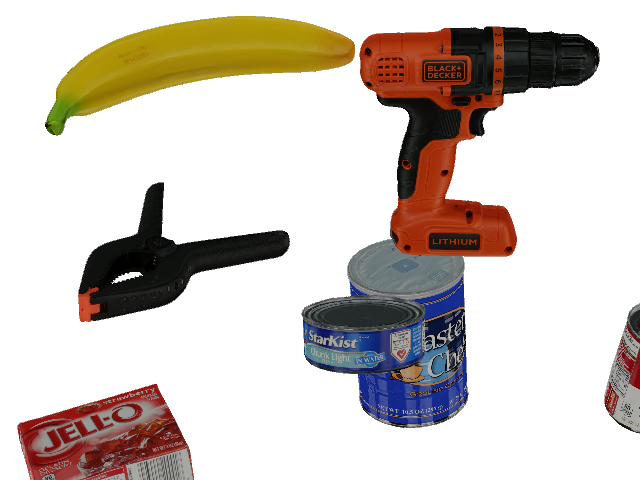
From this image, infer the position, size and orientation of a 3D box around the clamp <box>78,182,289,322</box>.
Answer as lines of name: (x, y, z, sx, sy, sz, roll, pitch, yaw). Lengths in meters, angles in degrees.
clamp: (-0.153, 0.011, 0.983, 0.165, 0.036, 0.209, 25, 38, 31)

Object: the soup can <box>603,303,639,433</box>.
soup can: (0.296, 0.114, 0.949, 0.068, 0.102, 0.068, 3, 35, -2)

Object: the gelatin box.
gelatin box: (-0.128, 0.124, 0.629, 0.089, 0.030, 0.073, -14, 27, -18)

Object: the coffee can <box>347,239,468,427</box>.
coffee can: (0.080, 0.082, 0.964, 0.103, 0.140, 0.103, -5, 27, 2)

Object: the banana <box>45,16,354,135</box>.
banana: (-0.079, -0.107, 0.659, 0.197, 0.070, 0.037, -18, -35, -17)

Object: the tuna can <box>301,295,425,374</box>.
tuna can: (0.030, 0.064, 0.739, 0.086, 0.034, 0.086, -2, 11, 0)

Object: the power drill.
power drill: (0.125, -0.080, 0.861, 0.184, 0.188, 0.057, 1, 26, 7)
